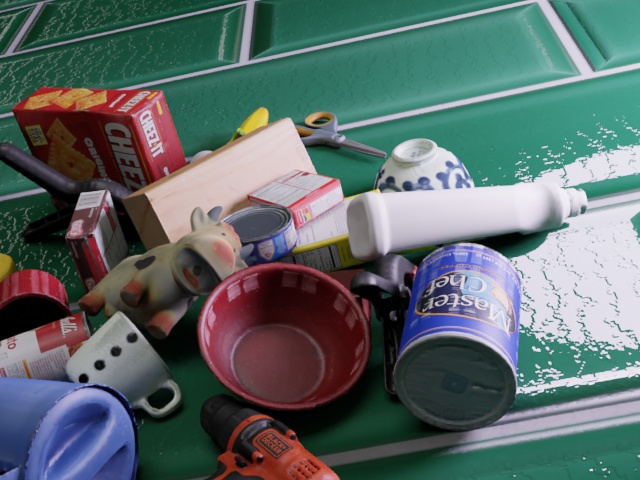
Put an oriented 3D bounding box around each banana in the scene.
[{"bbox_3d":[-0.101,-0.131,1.436,0.070,0.037,0.197,-52,7,16],"label":"banana"}]

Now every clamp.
[{"bbox_3d":[-0.299,-0.051,1.321,0.210,0.164,0.036,6,50,15],"label":"clamp"},{"bbox_3d":[0.065,0.054,1.006,0.039,0.120,0.171,-10,26,13],"label":"clamp"}]

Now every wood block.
[{"bbox_3d":[-0.117,-0.059,1.270,0.205,0.090,0.091,-31,11,-26],"label":"wood block"}]

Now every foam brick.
[{"bbox_3d":[0.010,0.067,1.068,0.078,0.051,0.053,-7,30,13],"label":"foam brick"}]

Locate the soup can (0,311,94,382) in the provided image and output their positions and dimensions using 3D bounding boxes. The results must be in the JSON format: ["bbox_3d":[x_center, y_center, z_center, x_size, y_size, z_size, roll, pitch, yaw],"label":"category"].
[{"bbox_3d":[-0.276,0.121,1.084,0.102,0.068,0.068,-20,30,-9],"label":"soup can"}]

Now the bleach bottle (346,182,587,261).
[{"bbox_3d":[0.159,-0.026,1.106,0.250,0.068,0.103,-7,-2,-11],"label":"bleach bottle"}]

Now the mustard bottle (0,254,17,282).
[{"bbox_3d":[-0.403,0.085,1.210,0.096,0.058,0.191,-9,30,-2],"label":"mustard bottle"}]

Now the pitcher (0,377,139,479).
[{"bbox_3d":[-0.293,0.181,0.929,0.243,0.149,0.145,2,53,32],"label":"pitcher"}]

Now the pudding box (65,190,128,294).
[{"bbox_3d":[-0.260,0.005,1.251,0.039,0.090,0.113,-9,30,6],"label":"pudding box"}]

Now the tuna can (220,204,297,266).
[{"bbox_3d":[-0.068,-0.004,1.143,0.086,0.034,0.086,-10,27,5],"label":"tuna can"}]

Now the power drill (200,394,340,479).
[{"bbox_3d":[-0.100,0.208,0.873,0.187,0.057,0.185,-31,31,-25],"label":"power drill"}]

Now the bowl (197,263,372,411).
[{"bbox_3d":[-0.035,0.100,0.991,0.162,0.055,0.162,5,51,-7],"label":"bowl"}]

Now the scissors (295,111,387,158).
[{"bbox_3d":[0.030,-0.144,1.449,0.202,0.016,0.096,10,38,36],"label":"scissors"}]

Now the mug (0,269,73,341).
[{"bbox_3d":[-0.318,0.091,1.147,0.117,0.093,0.081,-48,26,7],"label":"mug"}]

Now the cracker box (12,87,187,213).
[{"bbox_3d":[-0.277,-0.109,1.376,0.214,0.164,0.072,8,39,34],"label":"cracker box"}]

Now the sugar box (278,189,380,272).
[{"bbox_3d":[-0.008,0.002,1.192,0.176,0.048,0.093,-17,29,3],"label":"sugar box"}]

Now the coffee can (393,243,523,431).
[{"bbox_3d":[0.124,0.083,0.940,0.103,0.103,0.140,-5,31,16],"label":"coffee can"}]

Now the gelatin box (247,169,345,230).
[{"bbox_3d":[-0.028,-0.047,1.211,0.073,0.030,0.089,-32,28,-28],"label":"gelatin box"}]
